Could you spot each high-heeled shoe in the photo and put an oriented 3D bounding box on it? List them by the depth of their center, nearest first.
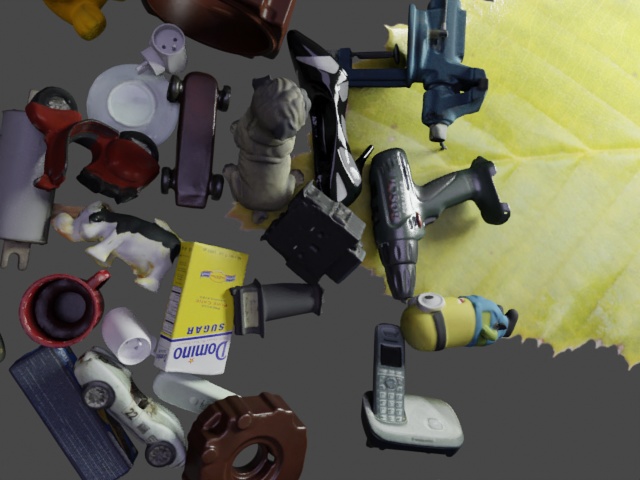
[{"bbox_3d":[-0.008,-0.165,0.780,0.145,0.086,0.248,-49,114,-26],"label":"high-heeled shoe"}]

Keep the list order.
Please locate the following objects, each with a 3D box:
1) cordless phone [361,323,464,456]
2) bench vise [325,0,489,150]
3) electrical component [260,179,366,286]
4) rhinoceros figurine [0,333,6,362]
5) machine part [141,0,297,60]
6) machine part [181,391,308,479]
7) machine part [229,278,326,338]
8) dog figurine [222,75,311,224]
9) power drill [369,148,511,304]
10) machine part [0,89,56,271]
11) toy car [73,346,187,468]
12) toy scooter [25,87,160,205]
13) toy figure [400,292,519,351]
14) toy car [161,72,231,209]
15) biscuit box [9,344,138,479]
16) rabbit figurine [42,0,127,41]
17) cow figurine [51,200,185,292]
[{"bbox_3d":[0.136,0.223,0.808,0.147,0.088,0.184,9,66,-10],"label":"cordless phone"},{"bbox_3d":[0.127,-0.255,0.813,0.241,0.129,0.223,3,96,9],"label":"bench vise"},{"bbox_3d":[-0.002,-0.002,0.770,0.134,0.058,0.115,39,122,-5],"label":"electrical component"},{"bbox_3d":[-0.489,0.152,0.668,0.190,0.112,0.073,-15,88,-4],"label":"rhinoceros figurine"},{"bbox_3d":[-0.136,-0.326,0.717,0.201,0.201,0.087,18,86,-10],"label":"machine part"},{"bbox_3d":[-0.098,0.294,0.729,0.179,0.056,0.179,-9,107,-31],"label":"machine part"},{"bbox_3d":[-0.060,0.093,0.777,0.139,0.039,0.084,-9,94,-23],"label":"machine part"},{"bbox_3d":[-0.070,-0.113,0.724,0.121,0.190,0.172,-9,90,-11],"label":"dog figurine"},{"bbox_3d":[0.178,-0.036,0.824,0.207,0.086,0.232,-14,82,-5],"label":"power drill"},{"bbox_3d":[-0.394,-0.081,0.716,0.079,0.079,0.243,8,86,-11],"label":"machine part"},{"bbox_3d":[-0.245,0.225,0.715,0.056,0.073,0.201,-41,106,-7],"label":"toy car"},{"bbox_3d":[-0.299,-0.102,0.698,0.183,0.075,0.135,32,50,-36],"label":"toy scooter"},{"bbox_3d":[0.211,0.126,0.816,0.180,0.082,0.089,8,66,-18],"label":"toy figure"},{"bbox_3d":[-0.180,-0.143,0.774,0.089,0.053,0.202,5,82,-21],"label":"toy car"},{"bbox_3d":[-0.326,0.230,0.720,0.063,0.059,0.202,-32,93,-10],"label":"biscuit box"},{"bbox_3d":[-0.335,-0.372,0.698,0.162,0.173,0.122,43,84,-10],"label":"rabbit figurine"},{"bbox_3d":[-0.274,-0.006,0.740,0.167,0.068,0.098,34,75,-11],"label":"cow figurine"}]
